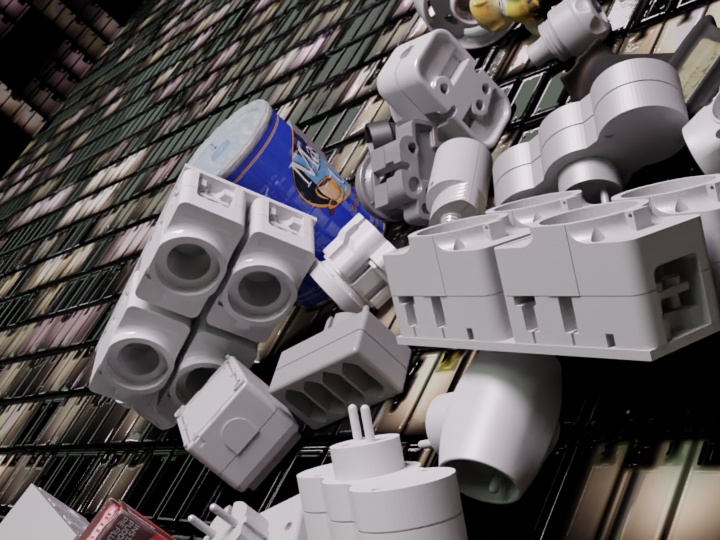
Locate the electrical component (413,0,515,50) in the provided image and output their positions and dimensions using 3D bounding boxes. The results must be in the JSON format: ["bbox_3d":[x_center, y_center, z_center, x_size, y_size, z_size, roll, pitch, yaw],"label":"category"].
[{"bbox_3d":[0.097,-0.248,0.958,0.099,0.099,0.064,-38,32,19],"label":"electrical component"}]

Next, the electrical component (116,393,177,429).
[{"bbox_3d":[-0.168,0.092,0.922,0.080,0.051,0.080,-37,26,21],"label":"electrical component"}]

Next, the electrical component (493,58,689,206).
[{"bbox_3d":[0.135,-0.056,0.636,0.138,0.052,0.073,-39,40,43],"label":"electrical component"}]

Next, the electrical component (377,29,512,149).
[{"bbox_3d":[0.063,-0.134,0.836,0.059,0.095,0.053,-10,43,53],"label":"electrical component"}]

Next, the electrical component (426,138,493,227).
[{"bbox_3d":[0.069,-0.053,0.766,0.043,0.043,0.081,-29,30,34],"label":"electrical component"}]

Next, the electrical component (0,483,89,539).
[{"bbox_3d":[-0.235,0.231,0.808,0.089,0.062,0.150,-54,25,-14],"label":"electrical component"}]

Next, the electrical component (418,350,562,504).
[{"bbox_3d":[0.062,0.081,0.571,0.079,0.044,0.077,-19,37,47],"label":"electrical component"}]

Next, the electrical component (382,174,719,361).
[{"bbox_3d":[0.107,-0.003,0.546,0.105,0.060,0.186,-18,8,-32],"label":"electrical component"}]

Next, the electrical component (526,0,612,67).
[{"bbox_3d":[0.156,-0.179,0.817,0.062,0.043,0.043,-34,27,29],"label":"electrical component"}]

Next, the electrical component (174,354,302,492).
[{"bbox_3d":[-0.087,0.108,0.763,0.061,0.061,0.096,-48,16,-3],"label":"electrical component"}]

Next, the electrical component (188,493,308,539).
[{"bbox_3d":[-0.065,0.160,0.622,0.083,0.076,0.047,-32,28,30],"label":"electrical component"}]

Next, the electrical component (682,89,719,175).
[{"bbox_3d":[0.216,-0.089,0.580,0.077,0.044,0.079,-34,27,27],"label":"electrical component"}]

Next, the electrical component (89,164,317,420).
[{"bbox_3d":[-0.120,0.028,0.807,0.186,0.105,0.060,-58,20,28],"label":"electrical component"}]

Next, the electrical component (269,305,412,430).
[{"bbox_3d":[-0.009,0.054,0.726,0.083,0.047,0.075,-28,30,36],"label":"electrical component"}]

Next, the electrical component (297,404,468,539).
[{"bbox_3d":[0.006,0.105,0.554,0.052,0.073,0.138,-9,-3,-21],"label":"electrical component"}]

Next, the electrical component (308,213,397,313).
[{"bbox_3d":[0.000,0.000,0.783,0.057,0.058,0.078,-44,24,0],"label":"electrical component"}]

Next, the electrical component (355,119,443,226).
[{"bbox_3d":[0.034,-0.069,0.825,0.057,0.058,0.078,-18,72,50],"label":"electrical component"}]
